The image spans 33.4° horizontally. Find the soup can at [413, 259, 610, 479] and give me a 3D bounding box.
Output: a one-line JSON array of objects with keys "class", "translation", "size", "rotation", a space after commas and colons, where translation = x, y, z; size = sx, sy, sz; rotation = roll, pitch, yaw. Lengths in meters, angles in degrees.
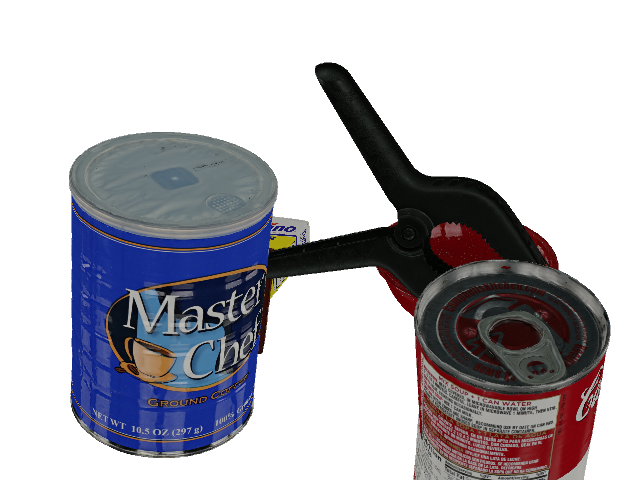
[{"class": "soup can", "translation": [0.068, 0.068, 0.402], "size": [0.068, 0.102, 0.068], "rotation": [-2, 37, 1]}]

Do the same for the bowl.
[{"class": "bowl", "translation": [0.125, 0.035, 0.944], "size": [0.162, 0.055, 0.162], "rotation": [1, 32, -1]}]

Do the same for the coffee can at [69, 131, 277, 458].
[{"class": "coffee can", "translation": [-0.080, 0.027, 0.562], "size": [0.102, 0.140, 0.103], "rotation": [6, 30, -3]}]

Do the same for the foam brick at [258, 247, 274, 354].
[{"class": "foam brick", "translation": [-0.067, 0.046, 0.869], "size": [0.053, 0.078, 0.051], "rotation": [5, 14, 0]}]

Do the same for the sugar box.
[{"class": "sugar box", "translation": [-0.083, 0.025, 1.141], "size": [0.093, 0.048, 0.176], "rotation": [7, 29, 17]}]

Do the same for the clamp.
[{"class": "clamp", "translation": [0.061, -0.020, 0.723], "size": [0.210, 0.165, 0.036], "rotation": [18, 24, 11]}]
